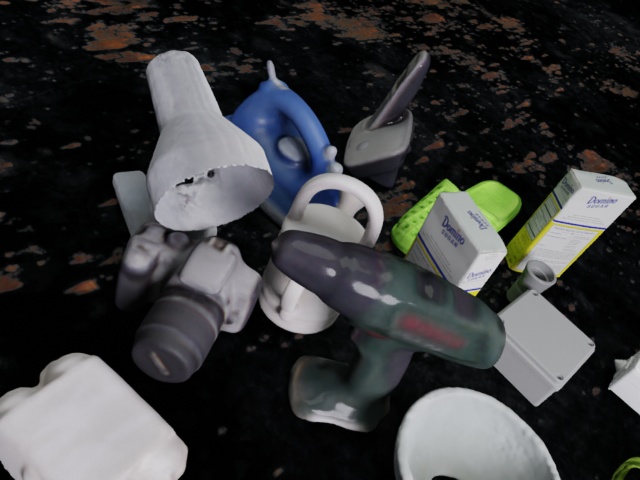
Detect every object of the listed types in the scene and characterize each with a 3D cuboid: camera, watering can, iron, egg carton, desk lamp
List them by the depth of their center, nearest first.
[{"bbox_3d":[-0.188,0.164,0.462,0.150,0.069,0.107,37,44,13],"label":"egg carton"},{"bbox_3d":[-0.141,0.059,0.566,0.143,0.101,0.137,23,42,-1],"label":"camera"},{"bbox_3d":[-0.148,-0.074,0.613,0.118,0.213,0.203,-10,52,-32],"label":"desk lamp"},{"bbox_3d":[0.004,0.001,0.622,0.101,0.194,0.173,13,43,-12],"label":"watering can"},{"bbox_3d":[-0.029,-0.114,0.761,0.119,0.141,0.257,-16,56,-36],"label":"iron"}]

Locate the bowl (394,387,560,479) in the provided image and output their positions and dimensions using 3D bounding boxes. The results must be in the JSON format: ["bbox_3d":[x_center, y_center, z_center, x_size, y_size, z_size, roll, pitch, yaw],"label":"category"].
[{"bbox_3d":[0.137,0.231,0.543,0.168,0.074,0.167,13,43,-13],"label":"bowl"}]

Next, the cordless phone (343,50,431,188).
[{"bbox_3d":[0.109,-0.187,0.867,0.094,0.185,0.147,19,42,-6],"label":"cordless phone"}]

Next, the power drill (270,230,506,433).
[{"bbox_3d":[0.042,0.093,0.537,0.230,0.208,0.075,14,43,-11],"label":"power drill"}]
